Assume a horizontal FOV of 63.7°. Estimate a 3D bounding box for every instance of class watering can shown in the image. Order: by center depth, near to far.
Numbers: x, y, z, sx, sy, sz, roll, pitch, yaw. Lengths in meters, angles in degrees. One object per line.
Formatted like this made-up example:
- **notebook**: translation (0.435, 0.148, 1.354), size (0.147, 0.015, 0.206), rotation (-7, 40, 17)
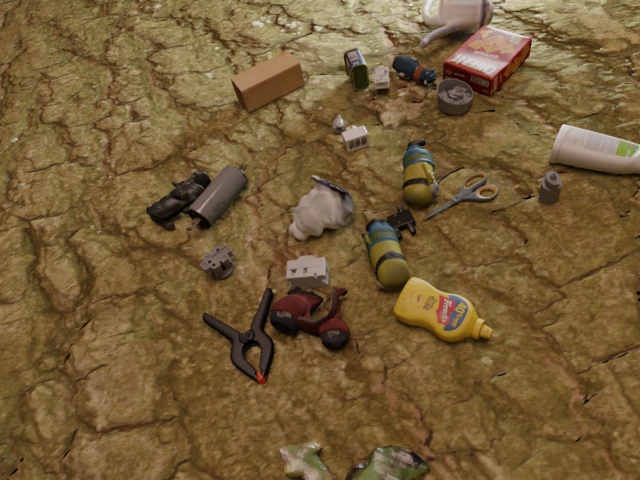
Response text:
- **watering can**: translation (0.434, -0.706, 1.642), size (0.224, 0.101, 0.356), rotation (6, 53, 16)

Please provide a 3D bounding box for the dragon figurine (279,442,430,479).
- **dragon figurine**: translation (0.103, 0.445, 0.827), size (0.412, 0.119, 0.248), rotation (15, 50, 21)

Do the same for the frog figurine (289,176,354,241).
- **frog figurine**: translation (0.004, -0.063, 1.260), size (0.138, 0.122, 0.158), rotation (29, 100, 21)
